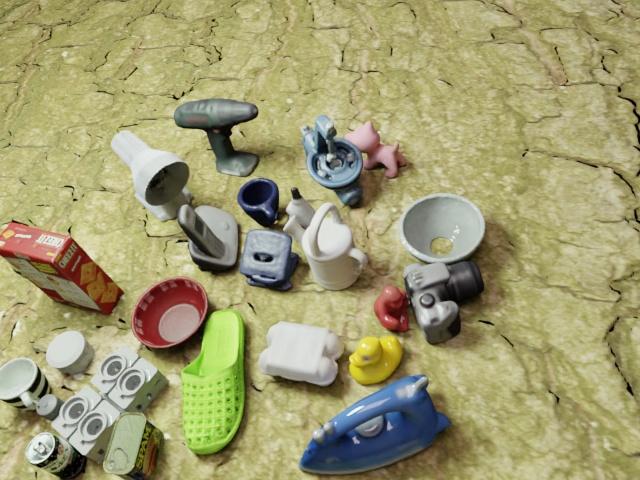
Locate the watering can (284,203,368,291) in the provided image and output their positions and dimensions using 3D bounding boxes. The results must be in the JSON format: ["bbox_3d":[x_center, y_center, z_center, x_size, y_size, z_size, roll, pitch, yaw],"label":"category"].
[{"bbox_3d":[0.009,0.006,1.101,0.172,0.194,0.101,2,55,15],"label":"watering can"}]

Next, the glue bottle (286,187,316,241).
[{"bbox_3d":[-0.035,-0.050,1.166,0.078,0.173,0.037,12,58,22],"label":"glue bottle"}]

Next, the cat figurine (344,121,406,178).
[{"bbox_3d":[0.124,-0.212,1.281,0.127,0.118,0.067,21,62,26],"label":"cat figurine"}]

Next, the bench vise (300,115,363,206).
[{"bbox_3d":[0.002,-0.194,1.233,0.206,0.220,0.122,33,68,31],"label":"bench vise"}]

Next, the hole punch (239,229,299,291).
[{"bbox_3d":[-0.105,0.040,1.169,0.108,0.091,0.101,8,57,19],"label":"hole punch"}]

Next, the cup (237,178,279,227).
[{"bbox_3d":[-0.118,-0.066,1.247,0.092,0.095,0.117,-31,53,-9],"label":"cup"}]

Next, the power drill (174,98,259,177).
[{"bbox_3d":[-0.219,-0.246,1.331,0.229,0.209,0.076,11,58,21],"label":"power drill"}]

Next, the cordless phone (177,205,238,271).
[{"bbox_3d":[-0.240,-0.032,1.195,0.094,0.185,0.147,-11,53,6],"label":"cordless phone"}]

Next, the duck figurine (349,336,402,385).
[{"bbox_3d":[0.095,0.199,1.008,0.104,0.086,0.077,-31,53,-10],"label":"duck figurine"}]

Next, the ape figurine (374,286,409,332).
[{"bbox_3d":[0.133,0.118,1.054,0.076,0.092,0.078,30,66,30],"label":"ape figurine"}]

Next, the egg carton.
[{"bbox_3d":[-0.034,0.207,1.043,0.150,0.069,0.107,5,56,17],"label":"egg carton"}]

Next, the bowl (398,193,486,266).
[{"bbox_3d":[0.240,-0.008,1.131,0.167,0.075,0.167,-6,53,9],"label":"bowl"}]

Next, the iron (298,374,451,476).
[{"bbox_3d":[0.071,0.293,0.910,0.258,0.142,0.118,-24,53,-4],"label":"iron"}]

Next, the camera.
[{"bbox_3d":[0.230,0.094,1.043,0.137,0.101,0.143,-17,52,1],"label":"camera"}]

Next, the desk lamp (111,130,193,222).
[{"bbox_3d":[-0.373,-0.139,1.287,0.202,0.214,0.118,35,69,32],"label":"desk lamp"}]
